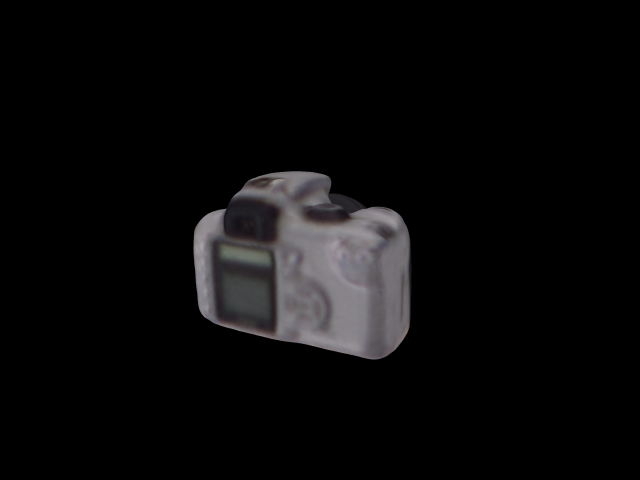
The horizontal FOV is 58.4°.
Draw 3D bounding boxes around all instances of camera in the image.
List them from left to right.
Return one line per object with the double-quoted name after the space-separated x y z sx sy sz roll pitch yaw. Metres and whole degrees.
0.004 0.001 0.400 0.142 0.101 0.137 8 18 27 "camera"
